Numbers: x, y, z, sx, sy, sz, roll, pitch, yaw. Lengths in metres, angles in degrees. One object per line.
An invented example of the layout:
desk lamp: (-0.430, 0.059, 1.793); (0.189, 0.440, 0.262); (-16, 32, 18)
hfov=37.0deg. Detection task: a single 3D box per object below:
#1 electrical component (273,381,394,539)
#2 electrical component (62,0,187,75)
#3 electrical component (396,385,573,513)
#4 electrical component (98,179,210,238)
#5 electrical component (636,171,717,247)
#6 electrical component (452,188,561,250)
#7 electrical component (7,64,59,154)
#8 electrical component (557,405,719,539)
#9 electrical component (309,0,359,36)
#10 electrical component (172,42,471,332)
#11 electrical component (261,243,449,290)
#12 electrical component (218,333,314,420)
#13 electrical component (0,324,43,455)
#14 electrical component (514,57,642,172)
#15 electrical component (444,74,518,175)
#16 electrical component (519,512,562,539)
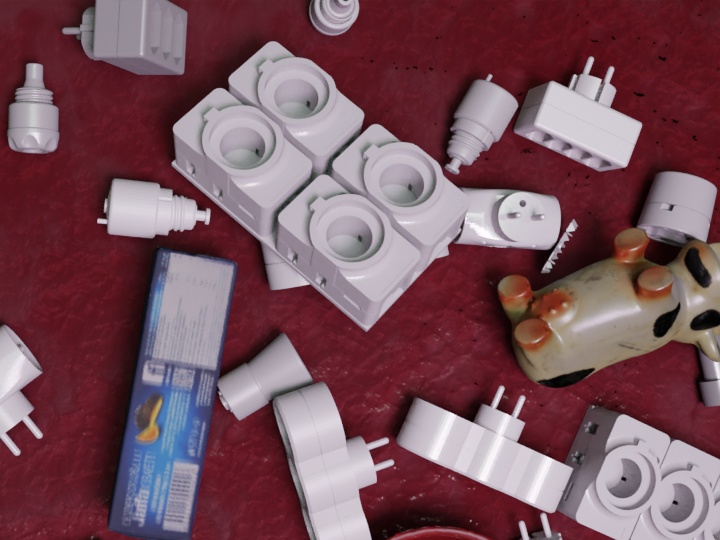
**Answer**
electrical component: (-0.011, 0.145, 0.791); (0.074, 0.052, 0.138); (-18, 110, -12)
electrical component: (-0.171, -0.167, 0.759); (0.077, 0.066, 0.047); (3, 90, 16)
electrical component: (0.103, 0.127, 0.829); (0.138, 0.052, 0.073); (25, 85, -12)
electrical component: (-0.148, -0.043, 0.775); (0.078, 0.040, 0.040); (6, 89, -13)
electrical component: (0.255, -0.048, 0.862); (0.055, 0.055, 0.047); (20, 82, -13)
electrical component: (0.115, -0.039, 0.816); (0.077, 0.079, 0.043); (4, 89, -13)
electrical component: (-0.230, -0.114, 0.758); (0.035, 0.035, 0.061); (1, 88, -13)
electrical component: (0.241, 0.181, 0.857); (0.150, 0.062, 0.089); (26, 85, -12)
electrical component: (-0.017, -0.194, 0.792); (0.035, 0.061, 0.035); (0, 91, -13)
electrical component: (-0.028, -0.063, 0.750); (0.186, 0.060, 0.105); (40, 68, 10)
electrical component: (0.000, 0.000, 0.803); (0.138, 0.052, 0.073); (-11, 93, -12)
electrical component: (-0.073, 0.081, 0.794); (0.065, 0.044, 0.044); (-31, 97, -6)
electrical component: (-0.255, 0.092, 0.749); (0.077, 0.044, 0.079); (-38, 99, -10)
electrical component: (0.177, -0.129, 0.845); (0.083, 0.047, 0.075); (22, 86, -12)
electrical component: (0.090, -0.110, 0.829); (0.040, 0.040, 0.078); (31, 84, -12)
electrical component: (0.144, 0.229, 0.842); (0.066, 0.047, 0.076); (-16, 94, -12)
